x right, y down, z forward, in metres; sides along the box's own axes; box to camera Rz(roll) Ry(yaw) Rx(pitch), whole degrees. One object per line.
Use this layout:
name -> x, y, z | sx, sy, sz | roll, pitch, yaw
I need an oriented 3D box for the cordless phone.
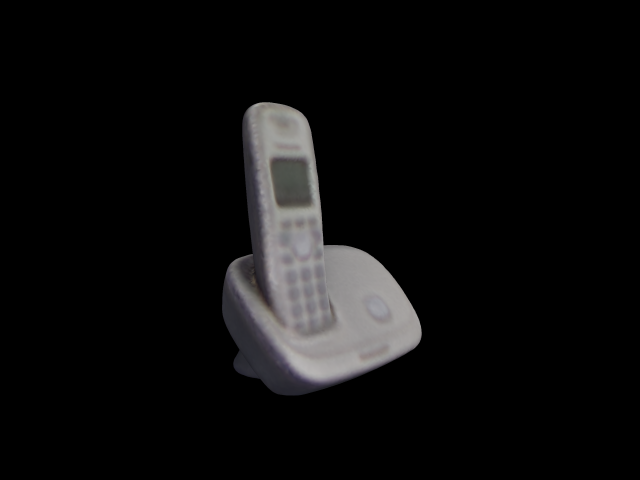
cordless phone -> 0.004, 0.001, 0.400 | 0.093, 0.185, 0.148 | 5, 8, 40
